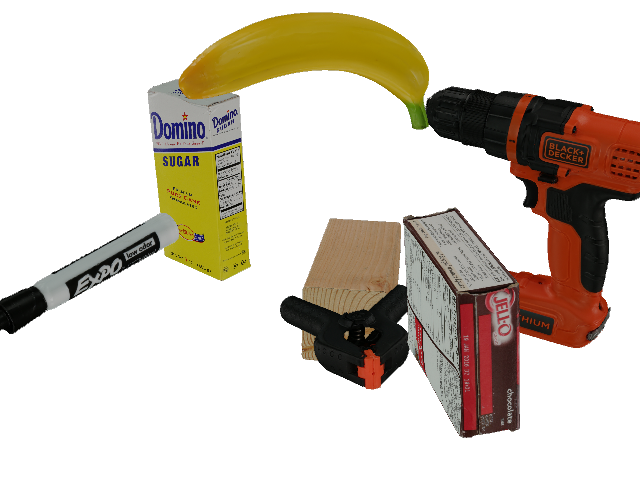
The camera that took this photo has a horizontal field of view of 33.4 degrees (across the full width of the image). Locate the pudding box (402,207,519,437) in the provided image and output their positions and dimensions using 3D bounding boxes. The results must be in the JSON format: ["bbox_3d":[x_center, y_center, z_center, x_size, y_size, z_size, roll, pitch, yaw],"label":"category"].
[{"bbox_3d":[0.079,0.043,0.605,0.039,0.090,0.113,-8,24,-10],"label":"pudding box"}]

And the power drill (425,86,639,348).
[{"bbox_3d":[0.161,-0.020,0.817,0.185,0.188,0.057,17,34,26],"label":"power drill"}]

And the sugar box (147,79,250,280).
[{"bbox_3d":[-0.116,-0.058,1.019,0.093,0.176,0.048,19,34,41],"label":"sugar box"}]

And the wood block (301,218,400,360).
[{"bbox_3d":[0.039,0.054,1.223,0.091,0.090,0.206,4,23,7],"label":"wood block"}]

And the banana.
[{"bbox_3d":[0.002,-0.116,0.704,0.197,0.069,0.037,4,6,-31],"label":"banana"}]

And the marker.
[{"bbox_3d":[-0.129,0.017,0.592,0.120,0.020,0.020,-32,21,-37],"label":"marker"}]

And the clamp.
[{"bbox_3d":[0.021,0.078,0.908,0.120,0.039,0.171,-9,15,5],"label":"clamp"}]
